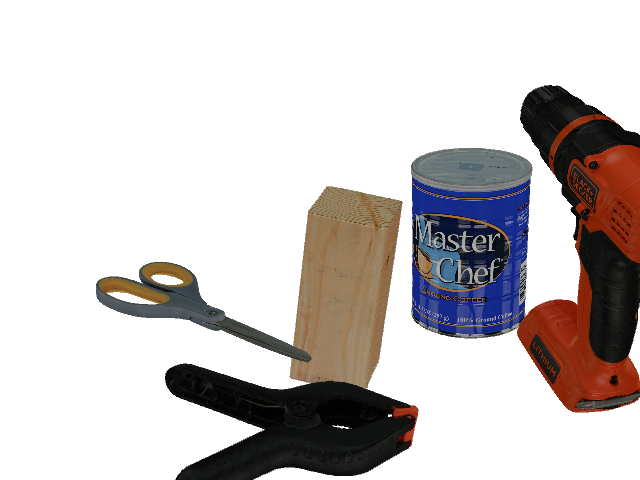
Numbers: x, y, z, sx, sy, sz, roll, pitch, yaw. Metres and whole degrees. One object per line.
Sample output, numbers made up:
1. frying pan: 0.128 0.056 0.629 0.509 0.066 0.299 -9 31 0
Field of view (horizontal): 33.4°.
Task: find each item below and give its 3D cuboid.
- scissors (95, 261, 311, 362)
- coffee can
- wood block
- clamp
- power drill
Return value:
1. scissors: -0.090 0.056 0.902 0.202 0.016 0.096 13 26 13
2. coffee can: 0.130 0.000 0.933 0.103 0.140 0.103 -2 22 1
3. wood block: 0.028 0.056 1.200 0.090 0.206 0.090 12 24 11
4. clamp: -0.020 0.127 0.690 0.171 0.039 0.120 4 36 -3
5. power drill: 0.176 0.006 0.720 0.057 0.188 0.184 -9 35 -11
